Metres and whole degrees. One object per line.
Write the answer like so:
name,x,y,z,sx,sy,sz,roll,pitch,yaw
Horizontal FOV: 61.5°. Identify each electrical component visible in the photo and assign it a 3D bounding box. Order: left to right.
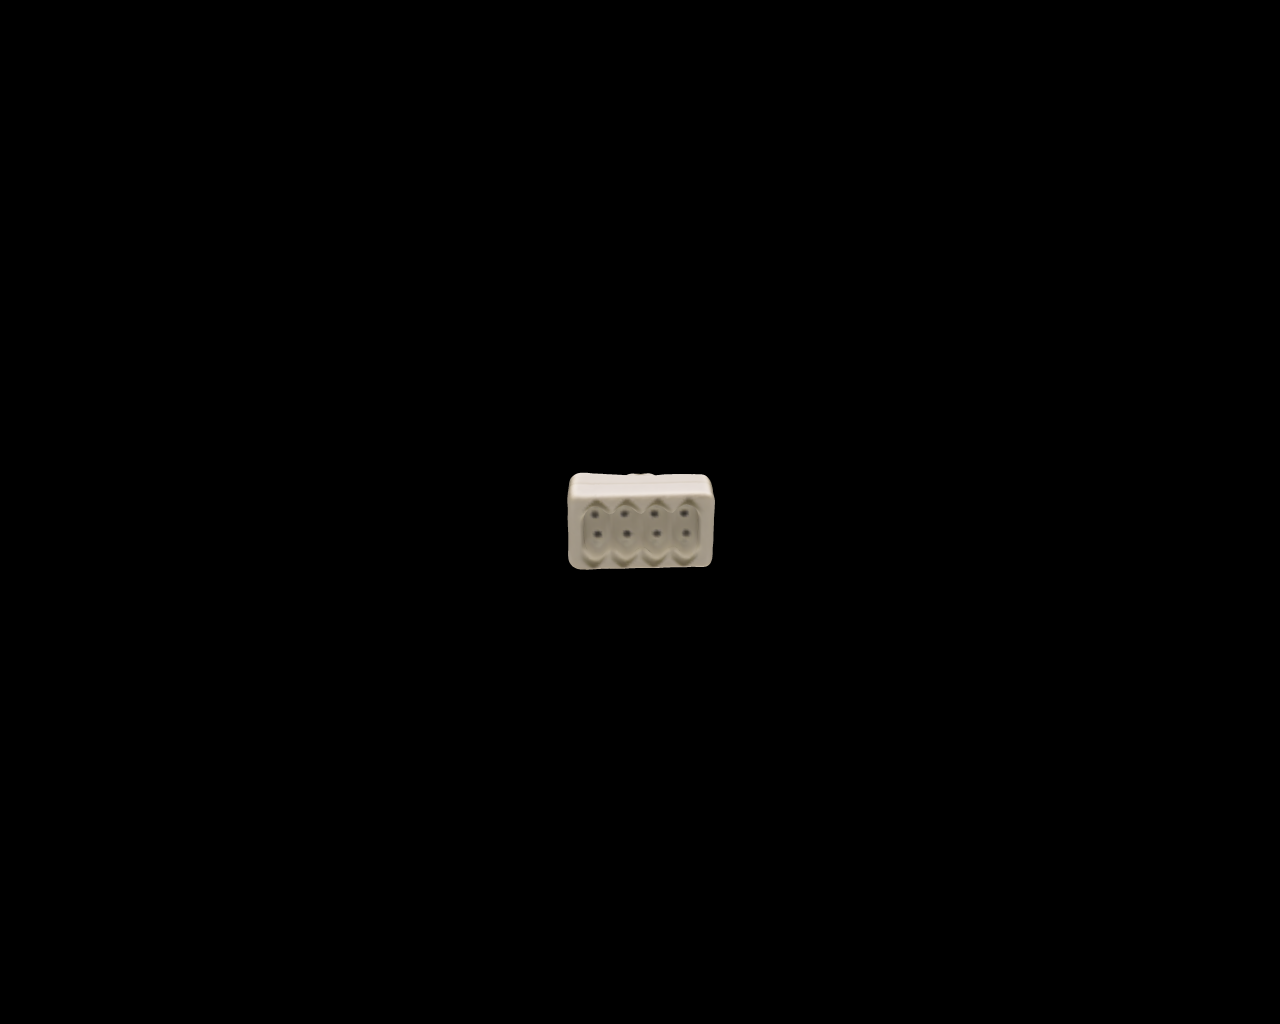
electrical component,0.001,-0.003,0.650,0.083,0.047,0.076,0,24,0
